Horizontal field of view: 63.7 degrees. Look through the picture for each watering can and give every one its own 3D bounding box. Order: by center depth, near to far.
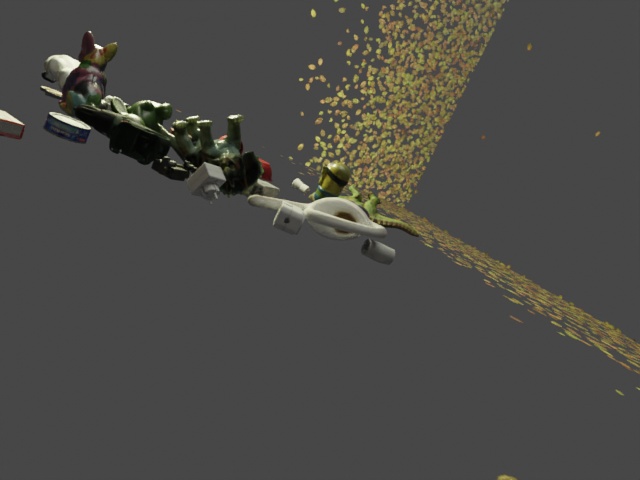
[{"bbox_3d":[0.004,-0.067,1.322,0.348,0.103,0.225,16,7,7],"label":"watering can"}]

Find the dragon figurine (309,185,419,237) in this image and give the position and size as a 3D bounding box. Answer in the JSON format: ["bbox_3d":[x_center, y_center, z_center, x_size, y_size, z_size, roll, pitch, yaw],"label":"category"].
[{"bbox_3d":[0.141,-0.090,1.857,0.413,0.120,0.245,28,27,25],"label":"dragon figurine"}]

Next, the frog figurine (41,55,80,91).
[{"bbox_3d":[-0.844,-0.557,1.725,0.160,0.124,0.135,18,-19,49],"label":"frog figurine"}]
